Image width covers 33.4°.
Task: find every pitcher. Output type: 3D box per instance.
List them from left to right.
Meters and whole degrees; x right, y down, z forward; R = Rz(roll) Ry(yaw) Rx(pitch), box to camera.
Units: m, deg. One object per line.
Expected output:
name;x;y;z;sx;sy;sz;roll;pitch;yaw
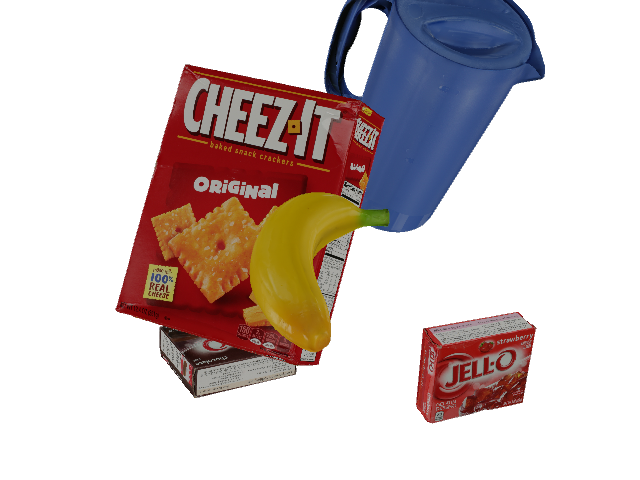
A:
pitcher;0.087;-0.126;1.013;0.144;0.149;0.243;-12;-34;-29

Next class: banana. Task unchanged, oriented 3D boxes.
banana;-0.008;0.008;0.644;0.070;0.037;0.197;4;24;13

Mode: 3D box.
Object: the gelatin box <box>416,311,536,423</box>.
gelatin box;0.122;0.100;0.842;0.089;0.073;0.030;-8;30;-21

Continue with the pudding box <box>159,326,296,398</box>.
pudding box;-0.091;0.109;1.055;0.113;0.039;0.090;-12;27;-27

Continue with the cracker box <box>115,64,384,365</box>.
cracker box;-0.058;-0.022;0.869;0.164;0.214;0.072;14;-2;20
